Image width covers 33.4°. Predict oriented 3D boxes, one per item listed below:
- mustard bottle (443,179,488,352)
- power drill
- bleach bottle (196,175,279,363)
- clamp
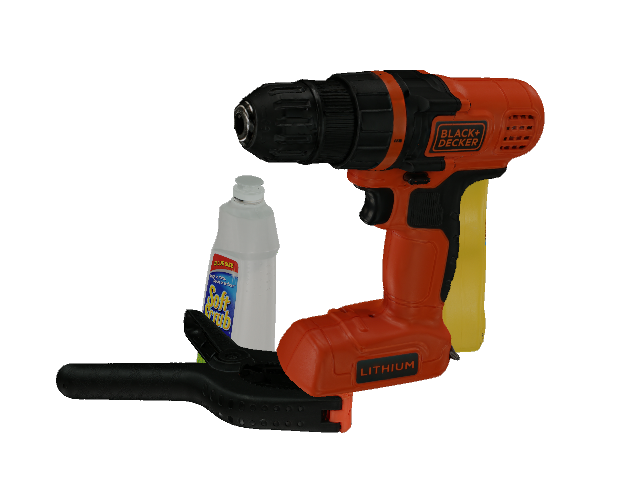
[{"bbox_3d":[0.101,-0.014,0.837,0.058,0.192,0.096,-4,27,-4],"label":"mustard bottle"},{"bbox_3d":[0.028,-0.004,0.595,0.184,0.188,0.057,-4,32,-27],"label":"power drill"},{"bbox_3d":[-0.084,0.052,1.099,0.068,0.251,0.103,-10,28,-29],"label":"bleach bottle"},{"bbox_3d":[-0.066,0.098,0.801,0.210,0.036,0.164,9,19,22],"label":"clamp"}]
